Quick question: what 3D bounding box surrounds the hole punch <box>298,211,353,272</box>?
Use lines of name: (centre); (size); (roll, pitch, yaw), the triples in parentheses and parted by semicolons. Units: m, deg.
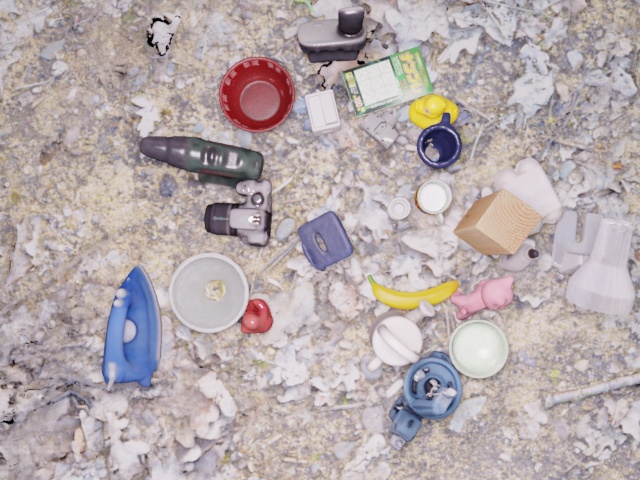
hole punch: (0.011, 0.004, 1.200); (0.101, 0.091, 0.109); (-27, 88, 0)

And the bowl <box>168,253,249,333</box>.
bowl: (-0.227, 0.109, 1.210); (0.167, 0.074, 0.167); (0, 88, 1)

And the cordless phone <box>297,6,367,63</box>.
cordless phone: (0.025, -0.436, 1.165); (0.147, 0.185, 0.094); (-8, 88, 1)

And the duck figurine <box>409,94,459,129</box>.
duck figurine: (0.243, -0.276, 1.206); (0.104, 0.086, 0.077); (4, 88, 1)

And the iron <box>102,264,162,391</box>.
iron: (-0.402, 0.180, 1.178); (0.118, 0.141, 0.258); (2, 88, 2)

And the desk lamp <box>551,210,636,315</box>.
desk lamp: (0.538, 0.037, 1.127); (0.118, 0.213, 0.203); (6, 88, 2)

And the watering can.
watering can: (0.156, 0.193, 1.140); (0.101, 0.194, 0.173); (20, 89, 2)

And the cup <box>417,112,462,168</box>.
cup: (0.245, -0.203, 1.199); (0.091, 0.095, 0.118); (13, 89, 2)

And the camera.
camera: (-0.171, -0.060, 1.201); (0.136, 0.101, 0.143); (3, 88, 1)

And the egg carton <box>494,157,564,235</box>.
egg carton: (0.437, -0.091, 1.205); (0.107, 0.069, 0.150); (-29, 88, 0)

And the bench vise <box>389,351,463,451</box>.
bench vise: (0.215, 0.330, 1.122); (0.121, 0.219, 0.207); (15, 89, 2)

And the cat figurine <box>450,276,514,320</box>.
cat figurine: (0.340, 0.121, 1.177); (0.128, 0.117, 0.067); (-25, 88, 1)

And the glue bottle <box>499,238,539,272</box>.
glue bottle: (0.406, 0.026, 1.150); (0.037, 0.173, 0.078); (14, 89, 2)

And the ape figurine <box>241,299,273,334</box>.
ape figurine: (-0.138, 0.166, 1.198); (0.078, 0.092, 0.076); (-44, 88, 0)

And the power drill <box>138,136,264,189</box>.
power drill: (-0.222, -0.156, 1.151); (0.229, 0.208, 0.076); (8, 88, 2)
